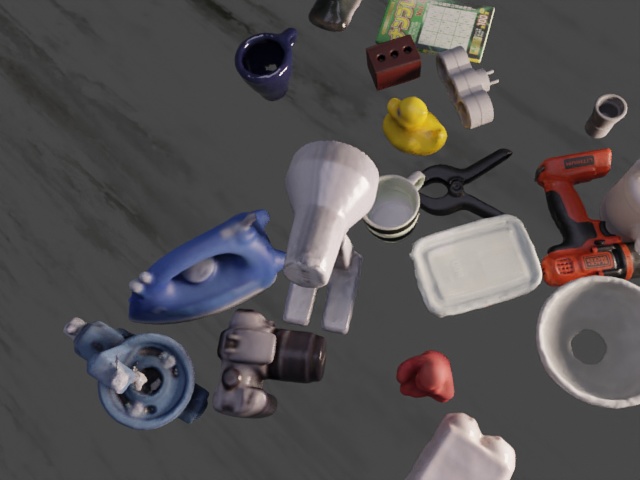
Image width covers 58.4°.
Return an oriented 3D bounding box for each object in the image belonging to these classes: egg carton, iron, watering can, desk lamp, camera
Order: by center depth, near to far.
[{"bbox_3d":[0.170,0.300,0.714,0.107,0.069,0.150,32,78,16],"label":"egg carton"},{"bbox_3d":[0.444,-0.059,0.737,0.101,0.194,0.173,0,71,7],"label":"watering can"},{"bbox_3d":[0.007,0.003,0.757,0.117,0.214,0.203,9,73,10],"label":"desk lamp"},{"bbox_3d":[-0.065,0.169,0.769,0.136,0.101,0.143,4,72,8],"label":"camera"},{"bbox_3d":[-0.178,0.040,0.804,0.258,0.141,0.118,-28,70,-3],"label":"iron"}]

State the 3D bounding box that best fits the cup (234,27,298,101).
[{"bbox_3d":[-0.074,-0.279,0.924,0.091,0.095,0.118,38,80,17],"label":"cup"}]

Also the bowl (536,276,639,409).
[{"bbox_3d":[0.359,0.135,0.745,0.167,0.075,0.167,-2,71,6],"label":"bowl"}]

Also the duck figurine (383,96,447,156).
[{"bbox_3d":[0.144,-0.180,0.870,0.104,0.086,0.077,30,78,15],"label":"duck figurine"}]

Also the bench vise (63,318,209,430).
[{"bbox_3d":[-0.260,0.169,0.729,0.207,0.220,0.121,12,73,11],"label":"bench vise"}]

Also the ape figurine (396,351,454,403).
[{"bbox_3d":[0.142,0.179,0.747,0.077,0.092,0.076,42,81,18],"label":"ape figurine"}]

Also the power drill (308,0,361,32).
[{"bbox_3d":[0.014,-0.437,0.907,0.075,0.208,0.230,22,75,14],"label":"power drill"}]
